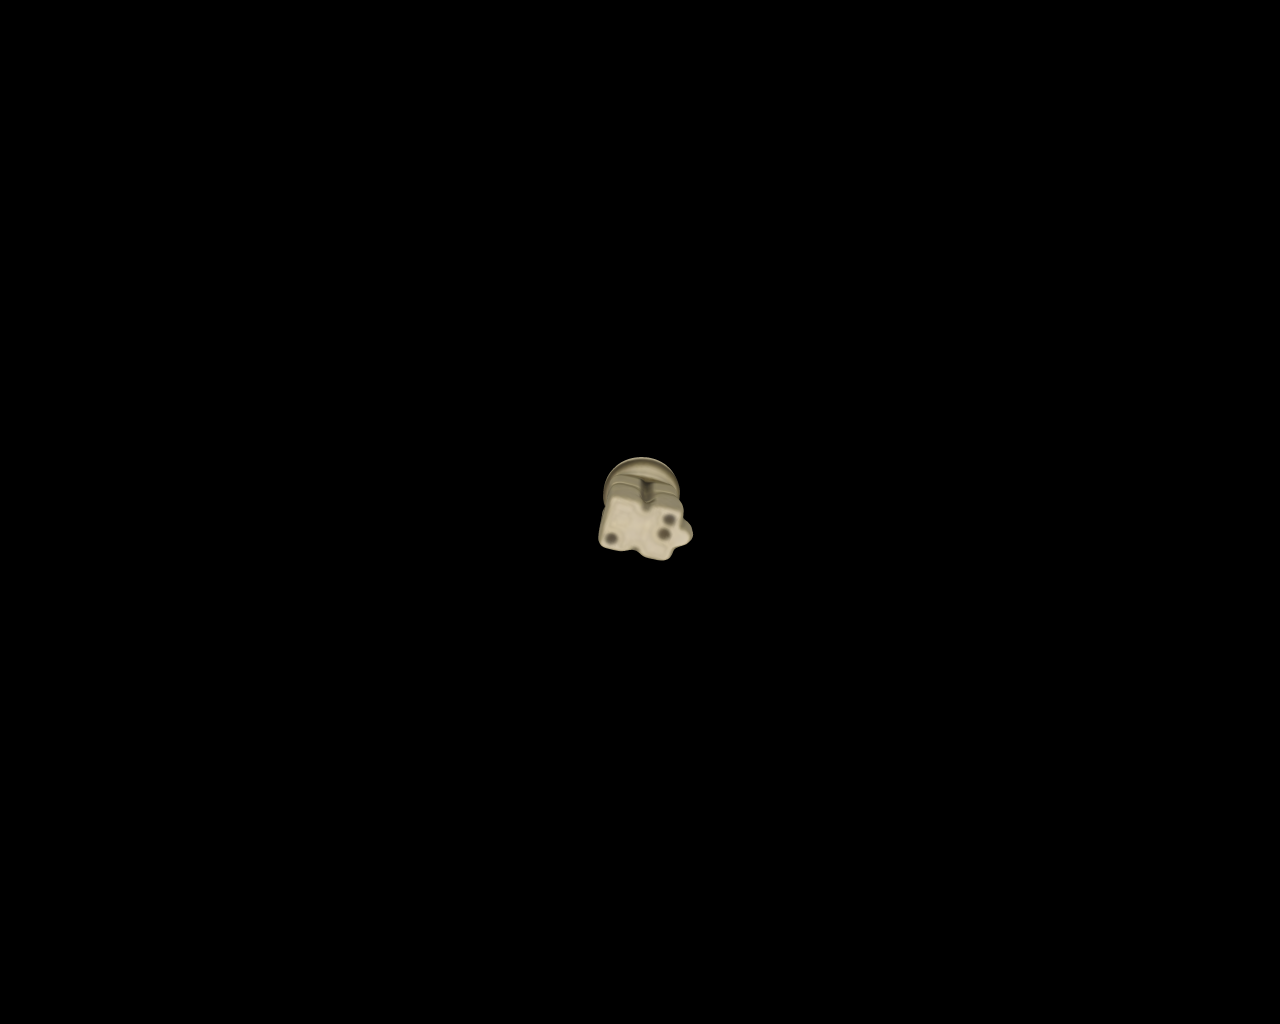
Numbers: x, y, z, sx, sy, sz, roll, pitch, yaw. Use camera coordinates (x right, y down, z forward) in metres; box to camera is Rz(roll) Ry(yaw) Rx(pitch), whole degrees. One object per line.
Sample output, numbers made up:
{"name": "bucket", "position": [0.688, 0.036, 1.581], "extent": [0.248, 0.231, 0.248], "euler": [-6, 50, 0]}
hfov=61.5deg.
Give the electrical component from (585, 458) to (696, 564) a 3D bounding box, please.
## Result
{"name": "electrical component", "position": [0.001, -0.003, 0.650], "extent": [0.066, 0.048, 0.055], "euler": [14, 26, -7]}
